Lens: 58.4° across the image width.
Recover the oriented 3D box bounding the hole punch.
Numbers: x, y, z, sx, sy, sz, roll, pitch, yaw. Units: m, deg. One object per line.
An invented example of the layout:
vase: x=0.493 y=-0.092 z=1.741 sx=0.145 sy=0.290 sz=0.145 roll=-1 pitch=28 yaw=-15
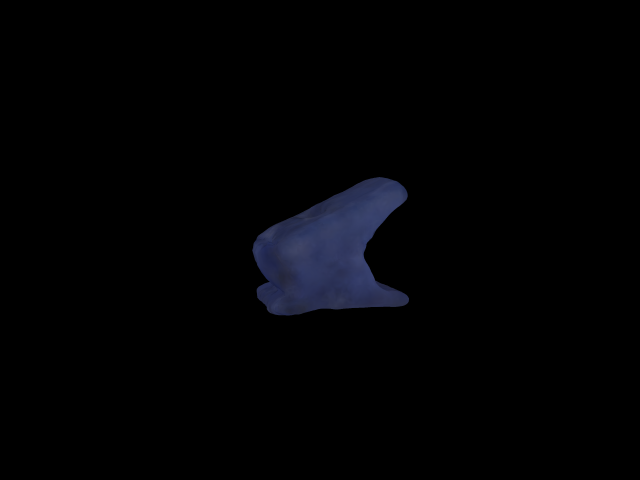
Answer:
hole punch: x=0.004 y=0.001 z=0.400 sx=0.101 sy=0.091 sz=0.108 roll=-1 pitch=4 yaw=-15
